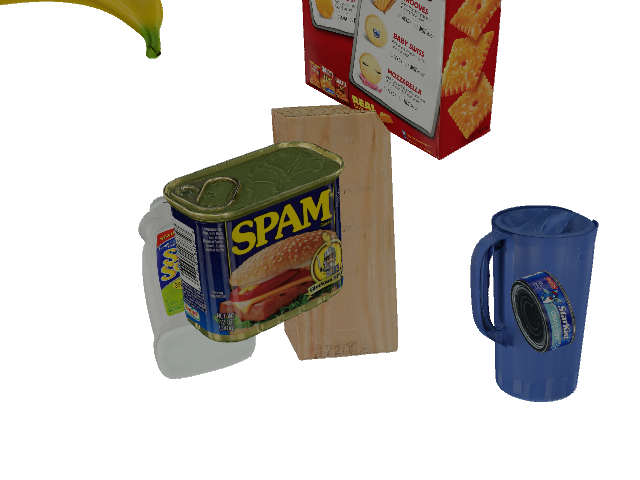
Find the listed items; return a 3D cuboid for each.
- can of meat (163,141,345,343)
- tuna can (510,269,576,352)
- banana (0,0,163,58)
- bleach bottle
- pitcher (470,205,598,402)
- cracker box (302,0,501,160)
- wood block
[{"bbox_3d":[-0.034,0.000,0.612,0.101,0.084,0.058,-23,34,-32],"label":"can of meat"},{"bbox_3d":[0.240,0.078,1.158,0.033,0.086,0.086,-18,4,-12],"label":"tuna can"},{"bbox_3d":[-0.195,-0.190,0.810,0.198,0.069,0.037,16,-38,19],"label":"banana"},{"bbox_3d":[-0.146,0.033,1.112,0.102,0.068,0.251,-13,38,-14],"label":"bleach bottle"},{"bbox_3d":[0.277,0.084,1.388,0.149,0.243,0.144,5,20,16],"label":"pitcher"},{"bbox_3d":[0.061,-0.194,0.834,0.072,0.214,0.164,-30,47,-30],"label":"cracker box"},{"bbox_3d":[0.012,-0.011,0.925,0.090,0.206,0.091,-5,12,-8],"label":"wood block"}]
